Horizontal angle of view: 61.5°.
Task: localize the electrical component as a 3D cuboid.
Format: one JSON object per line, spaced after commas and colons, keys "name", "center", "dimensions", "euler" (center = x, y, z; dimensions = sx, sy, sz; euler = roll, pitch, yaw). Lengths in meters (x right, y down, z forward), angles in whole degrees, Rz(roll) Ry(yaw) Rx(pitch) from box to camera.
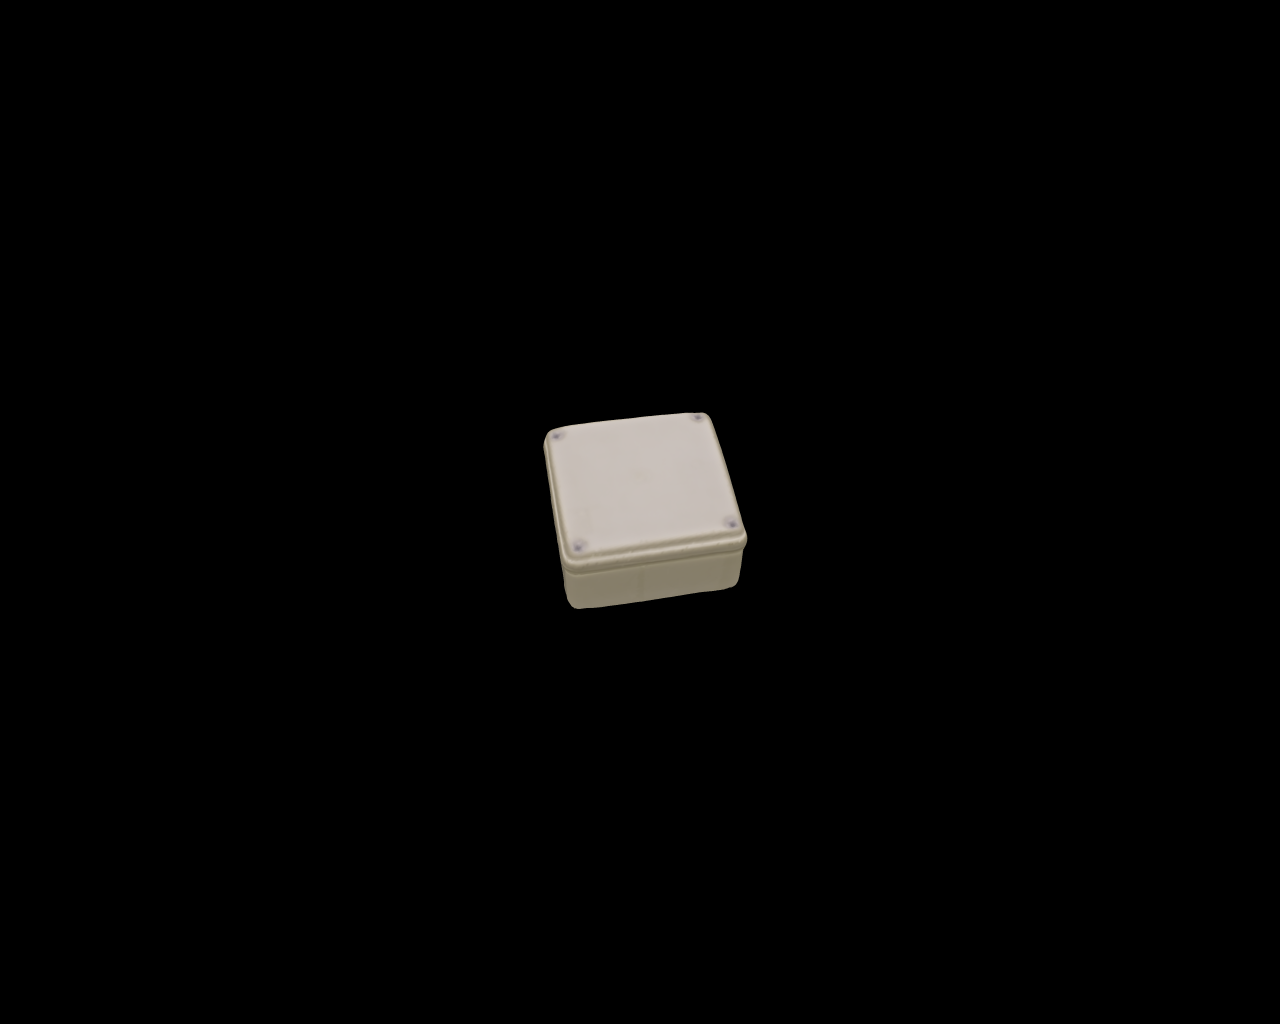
{"name": "electrical component", "center": [0.001, -0.003, 0.650], "dimensions": [0.109, 0.109, 0.056], "euler": [-7, -40, -6]}
